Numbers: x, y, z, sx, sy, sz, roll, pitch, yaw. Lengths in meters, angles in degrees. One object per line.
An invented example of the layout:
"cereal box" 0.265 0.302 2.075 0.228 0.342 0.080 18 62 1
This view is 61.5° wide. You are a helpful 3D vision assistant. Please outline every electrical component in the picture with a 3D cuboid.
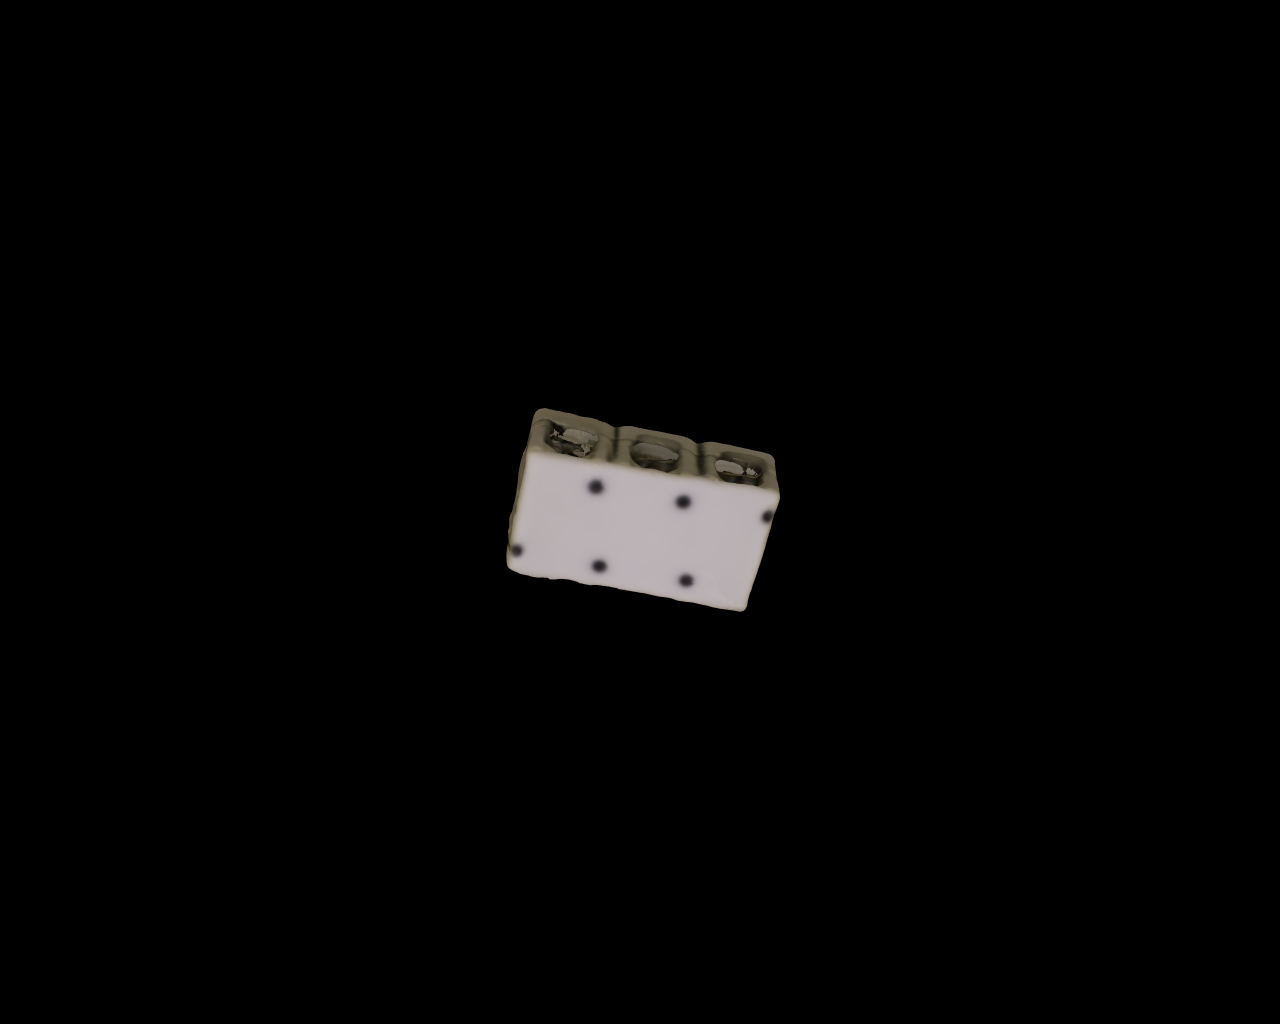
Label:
"electrical component" 0.001 -0.003 0.650 0.150 0.089 0.062 11 30 -7
